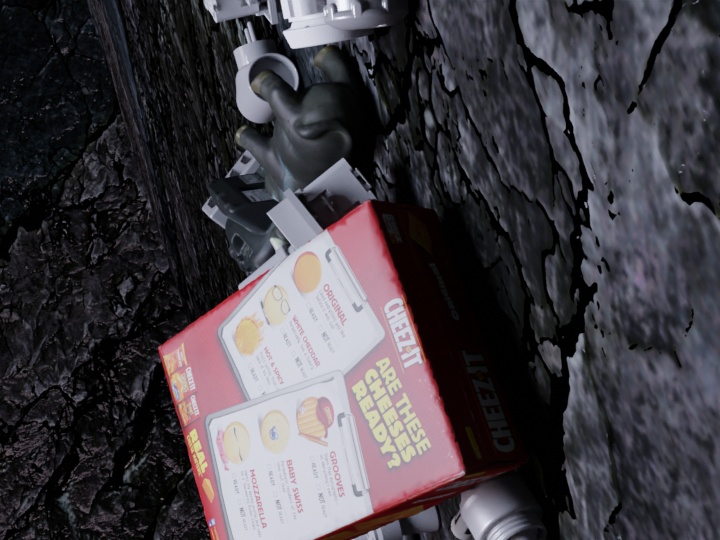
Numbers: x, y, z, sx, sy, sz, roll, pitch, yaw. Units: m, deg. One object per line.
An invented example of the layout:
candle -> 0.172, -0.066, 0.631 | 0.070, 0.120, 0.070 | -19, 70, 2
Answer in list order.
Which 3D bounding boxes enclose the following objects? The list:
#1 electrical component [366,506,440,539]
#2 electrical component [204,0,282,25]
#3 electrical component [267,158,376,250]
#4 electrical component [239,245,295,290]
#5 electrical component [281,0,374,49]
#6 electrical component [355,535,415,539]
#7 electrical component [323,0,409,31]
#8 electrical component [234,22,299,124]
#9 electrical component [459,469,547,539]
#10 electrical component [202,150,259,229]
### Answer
electrical component -> 0.031, 0.199, 0.874 | 0.045, 0.055, 0.045 | 163, 90, -76
electrical component -> -0.094, -0.226, 0.853 | 0.081, 0.064, 0.042 | -124, 21, -49
electrical component -> -0.021, -0.038, 0.698 | 0.042, 0.064, 0.081 | 50, 180, 5
electrical component -> -0.023, 0.048, 0.797 | 0.109, 0.056, 0.108 | 30, -155, -54
electrical component -> -0.022, -0.167, 0.652 | 0.078, 0.058, 0.057 | -148, 46, -69
electrical component -> 0.013, 0.239, 0.985 | 0.095, 0.059, 0.053 | -153, 48, -71
electrical component -> 0.001, -0.165, 0.595 | 0.048, 0.048, 0.062 | -149, 51, -70
electrical component -> -0.084, -0.171, 0.918 | 0.077, 0.044, 0.079 | 163, 91, -76
electrical component -> 0.087, 0.149, 0.623 | 0.043, 0.043, 0.062 | 88, 159, -46
electrical component -> -0.096, -0.066, 1.048 | 0.076, 0.083, 0.047 | 38, 180, -22
